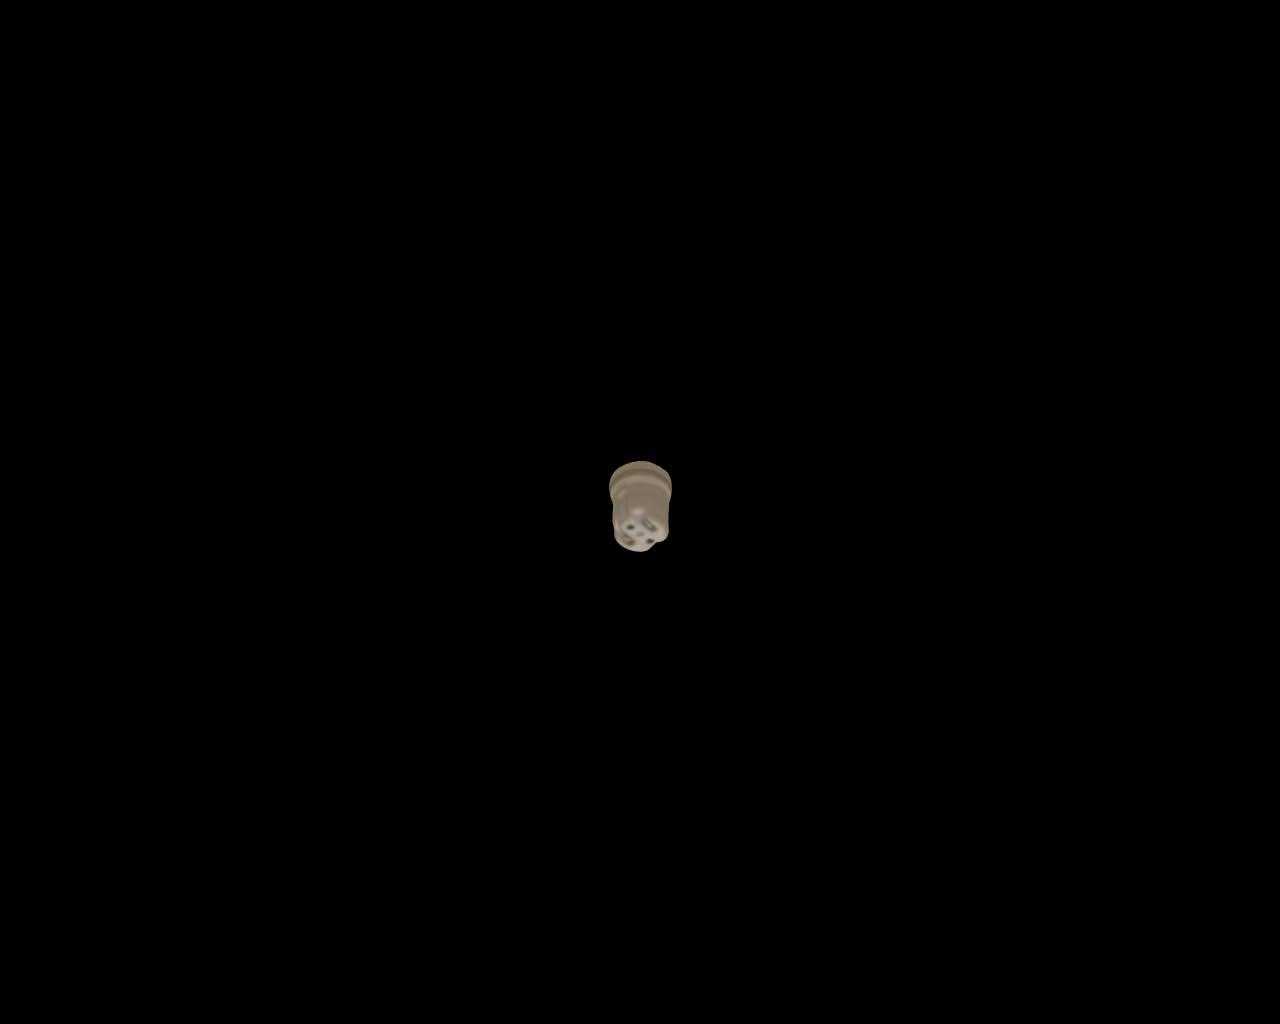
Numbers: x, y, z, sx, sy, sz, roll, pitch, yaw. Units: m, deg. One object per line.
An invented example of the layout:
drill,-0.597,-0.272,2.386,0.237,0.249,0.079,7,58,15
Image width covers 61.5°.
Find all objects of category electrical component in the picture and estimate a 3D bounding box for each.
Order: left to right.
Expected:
electrical component,0.001,-0.003,0.650,0.040,0.046,0.040,0,-42,0
